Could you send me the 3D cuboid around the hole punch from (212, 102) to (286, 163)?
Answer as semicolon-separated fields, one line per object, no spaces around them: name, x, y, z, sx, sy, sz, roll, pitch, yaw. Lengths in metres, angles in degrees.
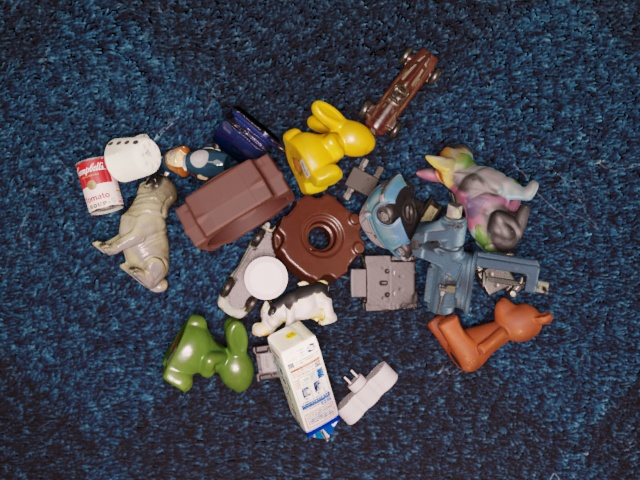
hole punch;-0.145;-0.192;1.036;0.142;0.116;0.092;41;95;-12

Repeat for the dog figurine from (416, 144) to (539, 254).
dog figurine;0.289;-0.086;1.041;0.219;0.108;0.191;23;72;4

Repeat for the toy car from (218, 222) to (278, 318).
toy car;-0.129;0.059;1.065;0.073;0.056;0.201;32;86;-7

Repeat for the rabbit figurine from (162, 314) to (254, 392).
rabbit figurine;-0.202;0.224;1.052;0.170;0.121;0.159;29;82;-18

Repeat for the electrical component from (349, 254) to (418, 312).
electrical component;0.125;0.084;1.066;0.134;0.058;0.114;-2;87;-1

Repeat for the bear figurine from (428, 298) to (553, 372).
bear figurine;0.330;0.162;1.035;0.196;0.120;0.132;-34;86;-2

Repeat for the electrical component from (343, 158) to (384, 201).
electrical component;0.086;-0.115;1.086;0.063;0.021;0.094;29;89;0

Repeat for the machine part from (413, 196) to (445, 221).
machine part;0.176;-0.066;1.079;0.139;0.039;0.084;27;97;-2

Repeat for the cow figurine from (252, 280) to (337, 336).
cow figurine;-0.057;0.135;1.058;0.167;0.068;0.098;-12;83;-4

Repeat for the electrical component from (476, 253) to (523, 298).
electrical component;0.356;0.069;1.072;0.078;0.045;0.102;-21;89;-2

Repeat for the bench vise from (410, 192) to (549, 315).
bench vise;0.283;0.042;0.956;0.241;0.129;0.223;10;106;17

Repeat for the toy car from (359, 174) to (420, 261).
toy car;0.131;-0.040;1.025;0.103;0.109;0.161;-2;125;39

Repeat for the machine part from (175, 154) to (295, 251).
machine part;-0.153;-0.067;0.995;0.201;0.201;0.087;-31;87;-1

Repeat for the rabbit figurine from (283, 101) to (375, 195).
rabbit figurine;0.021;-0.186;1.057;0.173;0.122;0.162;-24;80;-14

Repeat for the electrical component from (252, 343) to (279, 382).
electrical component;-0.071;0.236;1.068;0.119;0.048;0.074;-4;90;1

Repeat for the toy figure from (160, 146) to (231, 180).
toy figure;-0.252;-0.154;1.058;0.155;0.057;0.064;6;48;14

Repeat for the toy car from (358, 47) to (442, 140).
toy car;0.163;-0.296;1.075;0.089;0.053;0.202;38;90;4

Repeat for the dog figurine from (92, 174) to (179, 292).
dog figurine;-0.320;-0.015;1.055;0.190;0.121;0.172;-51;126;-19

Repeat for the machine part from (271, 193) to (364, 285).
machine part;-0.002;-0.003;1.041;0.179;0.056;0.179;3;78;-15
